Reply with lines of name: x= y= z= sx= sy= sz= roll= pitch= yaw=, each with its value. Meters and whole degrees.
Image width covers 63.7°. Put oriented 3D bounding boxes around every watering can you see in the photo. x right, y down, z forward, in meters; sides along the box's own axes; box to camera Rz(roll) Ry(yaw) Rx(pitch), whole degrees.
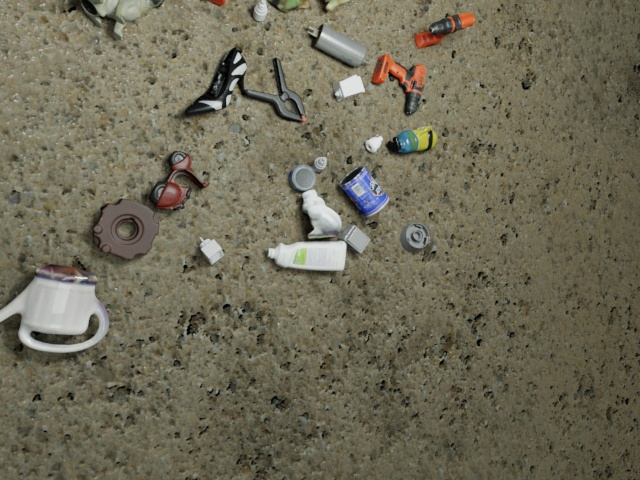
watering can: x=-0.721 y=0.171 z=1.328 sx=0.347 sy=0.104 sz=0.225 roll=13 pitch=84 yaw=-22

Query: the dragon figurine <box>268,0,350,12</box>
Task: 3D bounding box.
dragon figurine: x=-0.093 y=-0.845 z=1.617 sx=0.409 sy=0.122 sz=0.243 roll=16 pitch=91 yaw=-10

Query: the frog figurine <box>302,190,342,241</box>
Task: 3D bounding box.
frog figurine: x=0.005 y=-0.082 z=1.636 sx=0.137 sy=0.122 sz=0.160 roll=6 pitch=78 yaw=-55
